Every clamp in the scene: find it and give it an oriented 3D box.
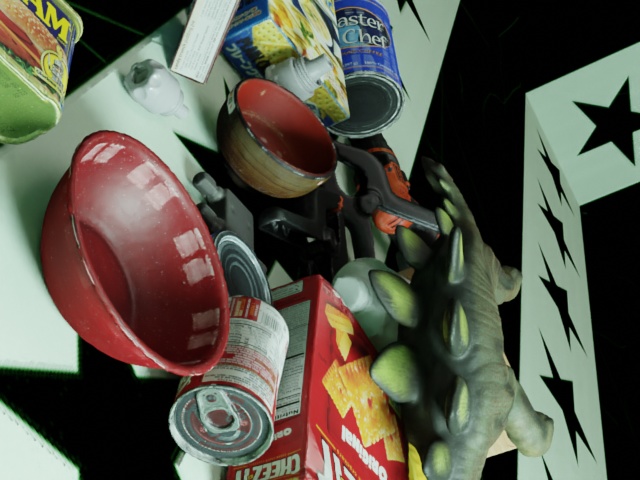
[{"bbox_3d":[-0.006,0.001,0.985,0.210,0.036,0.164,-80,151,-57],"label":"clamp"},{"bbox_3d":[0.044,-0.027,1.108,0.171,0.120,0.039,43,-20,-10],"label":"clamp"}]

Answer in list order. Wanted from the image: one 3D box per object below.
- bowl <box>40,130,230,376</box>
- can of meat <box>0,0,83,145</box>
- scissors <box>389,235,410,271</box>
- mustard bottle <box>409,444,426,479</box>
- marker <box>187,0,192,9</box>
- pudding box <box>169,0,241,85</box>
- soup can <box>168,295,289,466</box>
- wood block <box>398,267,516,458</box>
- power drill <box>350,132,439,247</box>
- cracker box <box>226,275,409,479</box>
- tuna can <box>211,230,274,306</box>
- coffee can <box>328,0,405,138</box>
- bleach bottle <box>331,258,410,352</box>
[{"bbox_3d":[-0.122,0.016,0.661,0.162,0.055,0.162,51,26,-36],"label":"bowl"},{"bbox_3d":[-0.192,-0.119,0.630,0.102,0.058,0.084,46,31,-42],"label":"can of meat"},{"bbox_3d":[0.135,0.061,1.313,0.201,0.016,0.096,56,21,-25],"label":"scissors"},{"bbox_3d":[0.101,0.245,0.972,0.191,0.058,0.096,41,32,-50],"label":"mustard bottle"},{"bbox_3d":[-0.124,-0.258,1.004,0.020,0.020,0.121,26,45,-61],"label":"marker"},{"bbox_3d":[-0.088,-0.201,0.907,0.039,0.114,0.090,19,36,-10],"label":"pudding box"},{"bbox_3d":[-0.059,0.092,0.720,0.068,0.069,0.102,57,22,-26],"label":"soup can"},{"bbox_3d":[0.145,0.129,1.160,0.206,0.091,0.090,65,20,-7],"label":"wood block"},{"bbox_3d":[0.108,-0.036,1.256,0.187,0.057,0.184,41,23,-33],"label":"power drill"},{"bbox_3d":[0.008,0.155,0.811,0.164,0.072,0.213,55,23,-32],"label":"cracker box"},{"bbox_3d":[-0.070,0.037,0.801,0.086,0.034,0.086,51,26,-37],"label":"tuna can"},{"bbox_3d":[0.039,-0.203,1.231,0.102,0.103,0.140,45,29,-45],"label":"coffee can"},{"bbox_3d":[0.062,0.079,0.982,0.250,0.068,0.102,35,46,-67],"label":"bleach bottle"}]
